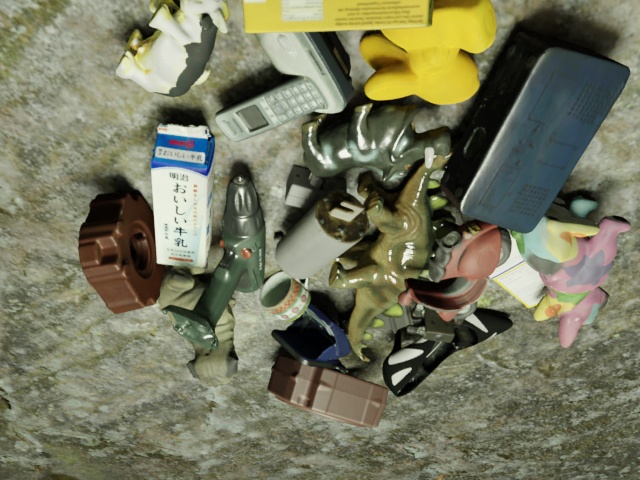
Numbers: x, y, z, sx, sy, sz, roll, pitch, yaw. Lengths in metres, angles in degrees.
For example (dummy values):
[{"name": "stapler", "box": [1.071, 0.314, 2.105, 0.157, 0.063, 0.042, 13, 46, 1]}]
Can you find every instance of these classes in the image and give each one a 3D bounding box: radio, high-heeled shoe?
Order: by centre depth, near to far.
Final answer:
[{"name": "radio", "box": [0.253, -0.127, 0.661, 0.131, 0.073, 0.229, 10, 119, -21]}, {"name": "high-heeled shoe", "box": [0.236, 0.208, 0.984, 0.249, 0.145, 0.086, -10, 134, 13]}]

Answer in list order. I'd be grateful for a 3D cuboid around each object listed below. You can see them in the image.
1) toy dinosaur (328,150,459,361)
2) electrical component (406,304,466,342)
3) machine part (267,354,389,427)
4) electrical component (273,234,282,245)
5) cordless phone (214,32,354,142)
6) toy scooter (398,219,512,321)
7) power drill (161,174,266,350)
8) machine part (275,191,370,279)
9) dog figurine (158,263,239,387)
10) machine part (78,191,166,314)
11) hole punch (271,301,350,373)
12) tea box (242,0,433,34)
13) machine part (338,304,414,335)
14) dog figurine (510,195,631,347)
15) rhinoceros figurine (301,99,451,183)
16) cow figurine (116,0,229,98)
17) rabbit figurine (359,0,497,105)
[{"name": "toy dinosaur", "box": [0.108, 0.046, 0.852, 0.198, 0.105, 0.470, 14, 132, -13]}, {"name": "electrical component", "box": [0.208, 0.137, 0.955, 0.102, 0.078, 0.045, 12, 134, 2]}, {"name": "machine part", "box": [0.012, 0.294, 1.047, 0.201, 0.087, 0.201, 23, 164, -21]}, {"name": "electrical component", "box": [-0.038, 0.022, 0.889, 0.063, 0.021, 0.093, -12, 134, 13]}, {"name": "cordless phone", "box": [-0.065, -0.197, 0.635, 0.184, 0.089, 0.146, -19, 132, 24]}, {"name": "toy scooter", "box": [0.183, 0.048, 0.759, 0.135, 0.075, 0.183, -2, 128, -22]}, {"name": "power drill", "box": [-0.146, 0.042, 0.791, 0.086, 0.207, 0.231, 15, 147, 10]}, {"name": "machine part", "box": [-0.002, -0.002, 0.763, 0.079, 0.079, 0.243, 19, 153, -17]}, {"name": "dog figurine", "box": [-0.212, 0.140, 0.891, 0.172, 0.191, 0.121, 7, 134, -4]}, {"name": "machine part", "box": [-0.282, 0.016, 0.787, 0.056, 0.179, 0.179, -9, 134, 5]}, {"name": "hole punch", "box": [-0.006, 0.166, 0.965, 0.115, 0.142, 0.092, 26, 92, -50]}, {"name": "tea box", "box": [0.017, -0.239, 0.485, 0.170, 0.068, 0.098, 5, 113, 13]}, {"name": "machine part", "box": [0.104, 0.147, 1.001, 0.139, 0.039, 0.084, -9, 138, 8]}, {"name": "dog figurine", "box": [0.355, 0.051, 0.798, 0.191, 0.109, 0.219, -2, 116, -18]}, {"name": "rhinoceros figurine", "box": [0.067, -0.122, 0.678, 0.190, 0.073, 0.112, -6, 109, 19]}, {"name": "cow figurine", "box": [-0.150, -0.232, 0.608, 0.098, 0.068, 0.167, 30, 131, -33]}, {"name": "rabbit figurine", "box": [0.125, -0.209, 0.602, 0.162, 0.122, 0.173, -16, 151, 19]}]
